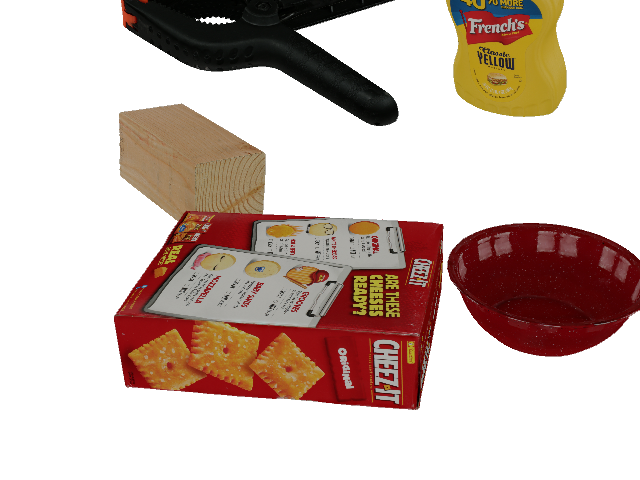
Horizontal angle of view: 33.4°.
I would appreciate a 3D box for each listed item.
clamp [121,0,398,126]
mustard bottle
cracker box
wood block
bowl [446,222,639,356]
[{"bbox_3d":[-0.036,-0.143,0.744,0.210,0.164,0.036,2,-43,-2],"label":"clamp"},{"bbox_3d":[0.152,-0.190,0.881,0.096,0.058,0.191,17,-34,26],"label":"mustard bottle"},{"bbox_3d":[-0.022,0.047,0.794,0.214,0.072,0.164,3,29,11],"label":"cracker box"},{"bbox_3d":[-0.157,-0.088,1.272,0.090,0.090,0.206,-12,28,-32],"label":"wood block"},{"bbox_3d":[0.182,0.046,0.866,0.162,0.055,0.162,1,29,-1],"label":"bowl"}]
